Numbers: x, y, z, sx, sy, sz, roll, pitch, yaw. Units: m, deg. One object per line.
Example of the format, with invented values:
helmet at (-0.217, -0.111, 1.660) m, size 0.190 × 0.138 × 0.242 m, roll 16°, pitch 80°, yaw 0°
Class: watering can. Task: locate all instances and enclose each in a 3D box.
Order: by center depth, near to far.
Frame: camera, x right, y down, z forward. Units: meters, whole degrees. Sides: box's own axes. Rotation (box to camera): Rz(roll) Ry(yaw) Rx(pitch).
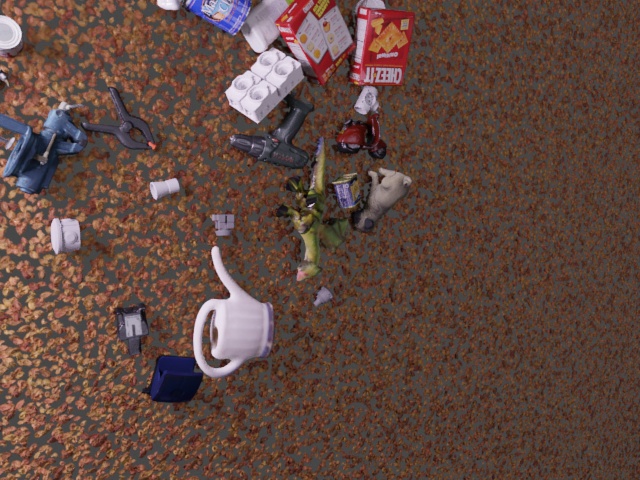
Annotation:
watering can at (-0.223, 0.199, 1.397) m, size 0.224 × 0.348 × 0.104 m, roll 9°, pitch -3°, yaw -31°

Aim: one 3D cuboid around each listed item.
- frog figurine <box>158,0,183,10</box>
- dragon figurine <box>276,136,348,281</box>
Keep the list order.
frog figurine at (-0.355, -0.628, 1.205) m, size 0.138 × 0.160 × 0.121 m, roll 26°, pitch -4°, yaw 20°
dragon figurine at (0.005, -0.076, 1.510) m, size 0.122 × 0.417 × 0.239 m, roll 4°, pitch -26°, yaw 38°
